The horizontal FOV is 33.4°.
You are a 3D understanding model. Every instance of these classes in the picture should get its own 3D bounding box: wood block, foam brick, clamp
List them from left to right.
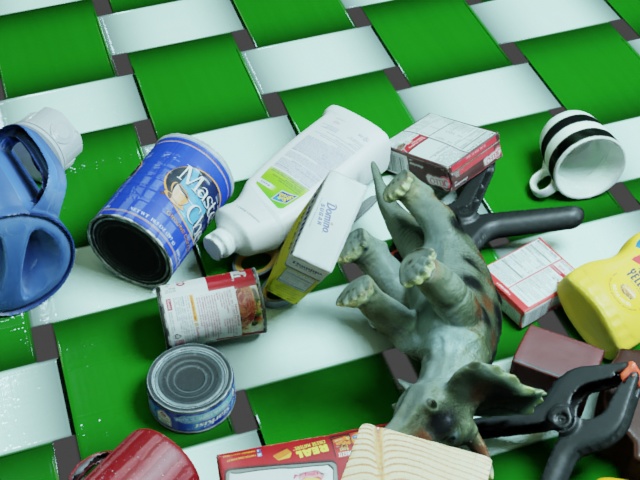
[{"bbox_3d":[0.055,0.227,0.731,0.090,0.206,0.090,14,50,13],"label":"wood block"},{"bbox_3d":[0.159,-0.024,1.177,0.209,0.036,0.165,-23,35,-13],"label":"clamp"},{"bbox_3d":[0.226,0.127,1.029,0.078,0.053,0.051,19,49,16],"label":"foam brick"},{"bbox_3d":[0.221,0.177,0.953,0.171,0.039,0.120,-34,58,13],"label":"clamp"}]

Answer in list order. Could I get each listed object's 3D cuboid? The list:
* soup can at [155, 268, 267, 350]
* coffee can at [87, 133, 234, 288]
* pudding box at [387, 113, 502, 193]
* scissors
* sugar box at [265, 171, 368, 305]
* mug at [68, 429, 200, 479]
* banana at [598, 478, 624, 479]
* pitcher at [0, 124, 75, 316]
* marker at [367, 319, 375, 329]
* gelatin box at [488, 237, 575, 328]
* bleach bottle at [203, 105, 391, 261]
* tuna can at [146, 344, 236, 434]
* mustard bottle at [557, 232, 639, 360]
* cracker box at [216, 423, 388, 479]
[{"bbox_3d":[-0.109,0.070,1.074,0.102,0.068,0.068,-11,47,-9],"label":"soup can"},{"bbox_3d":[-0.169,-0.033,1.148,0.103,0.103,0.140,18,49,17],"label":"coffee can"},{"bbox_3d":[0.140,-0.103,1.238,0.089,0.039,0.114,-33,39,-28],"label":"pudding box"},{"bbox_3d":[-0.021,-0.002,1.177,0.096,0.016,0.201,21,50,19],"label":"scissors"},{"bbox_3d":[-0.007,0.001,1.037,0.048,0.176,0.093,24,73,-2],"label":"sugar box"},{"bbox_3d":[-0.167,0.216,0.927,0.117,0.093,0.081,12,40,34],"label":"mug"},{"bbox_3d":[0.329,0.253,0.903,0.198,0.069,0.037,28,94,31],"label":"banana"},{"bbox_3d":[-0.358,-0.048,1.143,0.149,0.145,0.243,-22,47,-19],"label":"pitcher"},{"bbox_3d":[0.106,0.063,1.113,0.121,0.020,0.020,-20,50,-18],"label":"marker"},{"bbox_3d":[0.222,0.045,1.122,0.089,0.030,0.073,-25,51,-24],"label":"gelatin box"},{"bbox_3d":[-0.035,-0.057,1.186,0.103,0.068,0.250,31,51,30],"label":"bleach bottle"},{"bbox_3d":[-0.124,0.142,1.030,0.086,0.034,0.086,0,46,-1],"label":"tuna can"},{"bbox_3d":[0.342,0.041,1.101,0.191,0.058,0.096,-26,72,-25],"label":"mustard bottle"},{"bbox_3d":[0.010,0.269,0.883,0.164,0.072,0.214,-9,48,-8],"label":"cracker box"}]
